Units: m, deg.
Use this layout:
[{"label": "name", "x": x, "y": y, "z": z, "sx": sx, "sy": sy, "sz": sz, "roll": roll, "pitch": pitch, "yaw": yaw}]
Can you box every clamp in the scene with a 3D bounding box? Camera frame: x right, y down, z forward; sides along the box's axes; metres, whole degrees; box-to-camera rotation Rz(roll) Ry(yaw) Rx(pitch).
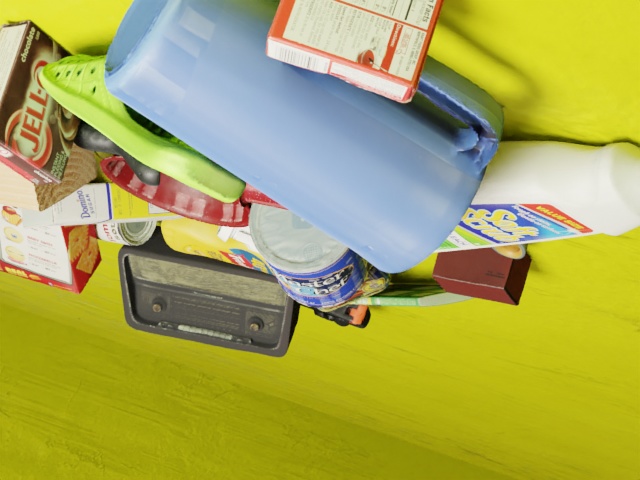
[{"label": "clamp", "x": 0.017, "y": 0.094, "z": 1.466, "sx": 0.164, "sy": 0.036, "sz": 0.210, "roll": 25, "pitch": 172, "yaw": -30}, {"label": "clamp", "x": -0.159, "y": -0.098, "z": 0.970, "sx": 0.172, "sy": 0.039, "sz": 0.120, "roll": 28, "pitch": -149, "yaw": 36}]

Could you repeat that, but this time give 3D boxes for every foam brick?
[{"label": "foam brick", "x": 0.157, "y": 0.027, "z": 1.039, "sx": 0.078, "sy": 0.053, "sz": 0.051, "roll": 11, "pitch": 164, "yaw": 29}]

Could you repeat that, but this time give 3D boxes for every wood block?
[{"label": "wood block", "x": -0.336, "y": -0.100, "z": 1.065, "sx": 0.206, "sy": 0.090, "sz": 0.091, "roll": 10, "pitch": 122, "yaw": 27}]

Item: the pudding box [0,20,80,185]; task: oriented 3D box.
[{"label": "pudding box", "x": -0.247, "y": -0.116, "z": 0.912, "sx": 0.039, "sy": 0.113, "sz": 0.090, "roll": -1, "pitch": 157, "yaw": 27}]

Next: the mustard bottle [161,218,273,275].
[{"label": "mustard bottle", "x": -0.085, "y": 0.005, "z": 1.255, "sx": 0.192, "sy": 0.058, "sz": 0.096, "roll": 14, "pitch": 164, "yaw": 15}]

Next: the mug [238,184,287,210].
[{"label": "mug", "x": -0.018, "y": -0.061, "z": 0.852, "sx": 0.081, "sy": 0.093, "sz": 0.117, "roll": 12, "pitch": -164, "yaw": 7}]

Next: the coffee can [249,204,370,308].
[{"label": "coffee can", "x": -0.007, "y": 0.001, "z": 1.057, "sx": 0.103, "sy": 0.103, "sz": 0.140, "roll": 16, "pitch": 165, "yaw": 13}]

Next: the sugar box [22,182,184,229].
[{"label": "sugar box", "x": -0.221, "y": -0.041, "z": 1.147, "sx": 0.175, "sy": 0.048, "sz": 0.094, "roll": -3, "pitch": 179, "yaw": -35}]

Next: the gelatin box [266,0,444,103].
[{"label": "gelatin box", "x": 0.022, "y": -0.128, "z": 0.611, "sx": 0.089, "sy": 0.073, "sz": 0.030, "roll": 18, "pitch": 167, "yaw": -1}]

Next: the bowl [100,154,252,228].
[{"label": "bowl", "x": -0.131, "y": -0.068, "z": 1.054, "sx": 0.162, "sy": 0.055, "sz": 0.162, "roll": 18, "pitch": 166, "yaw": 5}]

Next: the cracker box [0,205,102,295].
[{"label": "cracker box", "x": -0.356, "y": -0.044, "z": 1.254, "sx": 0.164, "sy": 0.072, "sz": 0.214, "roll": 15, "pitch": 140, "yaw": 12}]

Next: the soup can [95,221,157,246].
[{"label": "soup can", "x": -0.260, "y": -0.031, "z": 1.324, "sx": 0.102, "sy": 0.068, "sz": 0.068, "roll": 9, "pitch": 162, "yaw": 35}]

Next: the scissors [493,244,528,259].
[{"label": "scissors", "x": 0.117, "y": -0.035, "z": 0.941, "sx": 0.096, "sy": 0.016, "sz": 0.201, "roll": 9, "pitch": 159, "yaw": 44}]

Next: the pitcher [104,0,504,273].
[{"label": "pitcher", "x": -0.009, "y": -0.091, "z": 0.702, "sx": 0.242, "sy": 0.149, "sz": 0.145, "roll": 29, "pitch": -164, "yaw": -24}]

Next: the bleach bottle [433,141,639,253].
[{"label": "bleach bottle", "x": 0.146, "y": -0.038, "z": 0.791, "sx": 0.251, "sy": 0.068, "sz": 0.102, "roll": -5, "pitch": 148, "yaw": 44}]

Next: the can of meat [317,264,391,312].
[{"label": "can of meat", "x": 0.021, "y": 0.034, "z": 1.171, "sx": 0.102, "sy": 0.057, "sz": 0.084, "roll": -21, "pitch": 156, "yaw": 12}]
